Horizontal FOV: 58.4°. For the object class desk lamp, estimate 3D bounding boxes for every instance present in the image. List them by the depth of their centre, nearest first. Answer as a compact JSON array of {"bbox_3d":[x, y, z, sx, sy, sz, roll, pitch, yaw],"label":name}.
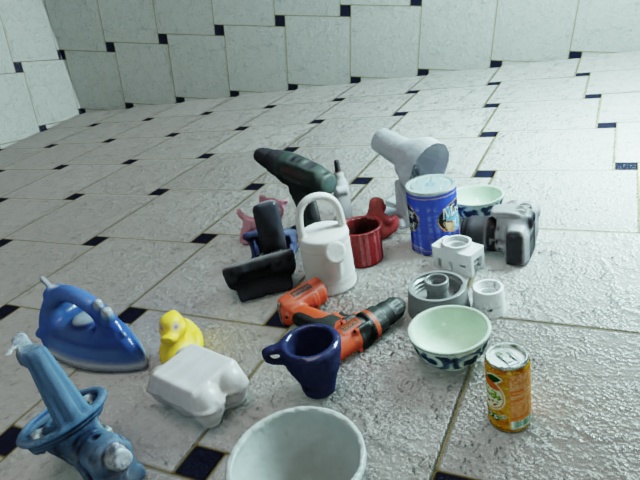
[{"bbox_3d":[0.188,-0.140,1.285,0.118,0.214,0.202,-26,30,-28],"label":"desk lamp"}]

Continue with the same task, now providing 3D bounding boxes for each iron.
[{"bbox_3d":[-0.411,0.143,1.023,0.257,0.142,0.119,8,32,34],"label":"iron"}]

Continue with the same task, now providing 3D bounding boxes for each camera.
[{"bbox_3d":[0.353,-0.028,1.125,0.136,0.101,0.143,5,30,29],"label":"camera"}]

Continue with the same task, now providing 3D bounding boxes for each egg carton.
[{"bbox_3d":[-0.184,0.218,0.867,0.149,0.069,0.107,10,33,36],"label":"egg carton"}]

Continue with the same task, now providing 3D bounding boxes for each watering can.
[{"bbox_3d":[0.012,0.003,1.085,0.101,0.194,0.172,-26,30,-28],"label":"watering can"}]

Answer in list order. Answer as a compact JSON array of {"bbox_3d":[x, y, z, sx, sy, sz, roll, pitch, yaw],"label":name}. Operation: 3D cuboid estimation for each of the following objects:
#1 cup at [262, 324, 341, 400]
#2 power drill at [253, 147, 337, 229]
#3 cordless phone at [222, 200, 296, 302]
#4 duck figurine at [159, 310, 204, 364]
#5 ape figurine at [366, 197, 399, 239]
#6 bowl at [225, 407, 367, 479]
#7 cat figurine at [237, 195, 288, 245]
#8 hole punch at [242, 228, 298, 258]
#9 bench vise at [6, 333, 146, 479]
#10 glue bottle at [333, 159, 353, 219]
[{"bbox_3d":[-0.021,0.187,0.840,0.117,0.095,0.091,-9,26,4],"label":"cup"},{"bbox_3d":[-0.054,-0.103,1.308,0.228,0.209,0.076,13,35,40],"label":"power drill"},{"bbox_3d":[-0.128,0.016,1.123,0.148,0.185,0.094,-17,27,-13],"label":"cordless phone"},{"bbox_3d":[-0.247,0.161,0.989,0.077,0.086,0.104,-7,26,8],"label":"duck figurine"},{"bbox_3d":[0.131,-0.053,1.270,0.077,0.092,0.076,16,37,43],"label":"ape figurine"},{"bbox_3d":[-0.023,0.280,0.674,0.167,0.075,0.167,-9,26,4],"label":"bowl"},{"bbox_3d":[-0.135,-0.056,1.348,0.127,0.118,0.067,-5,27,12],"label":"cat figurine"},{"bbox_3d":[-0.108,0.001,1.253,0.108,0.091,0.101,-5,26,11],"label":"hole punch"},{"bbox_3d":[-0.311,0.220,0.740,0.206,0.220,0.122,1,28,23],"label":"bench vise"},{"bbox_3d":[0.050,-0.101,1.305,0.037,0.173,0.078,-12,26,-2],"label":"glue bottle"}]
